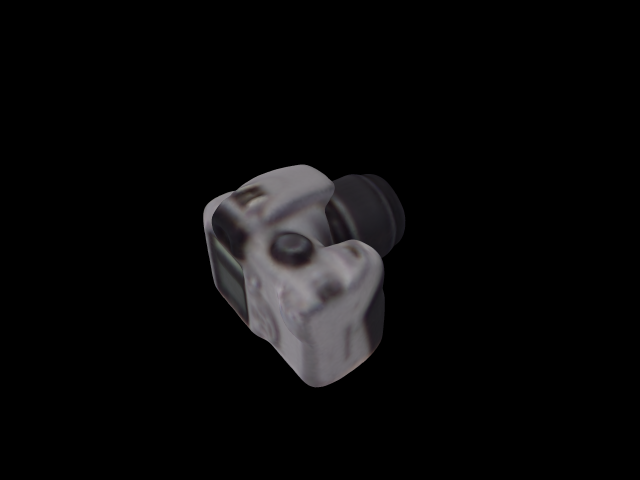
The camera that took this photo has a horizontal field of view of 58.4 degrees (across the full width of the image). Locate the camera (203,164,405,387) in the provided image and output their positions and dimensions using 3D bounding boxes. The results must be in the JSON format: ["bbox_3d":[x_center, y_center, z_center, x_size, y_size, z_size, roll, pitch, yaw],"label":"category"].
[{"bbox_3d":[0.004,0.001,0.400,0.137,0.101,0.142,-25,45,-28],"label":"camera"}]
